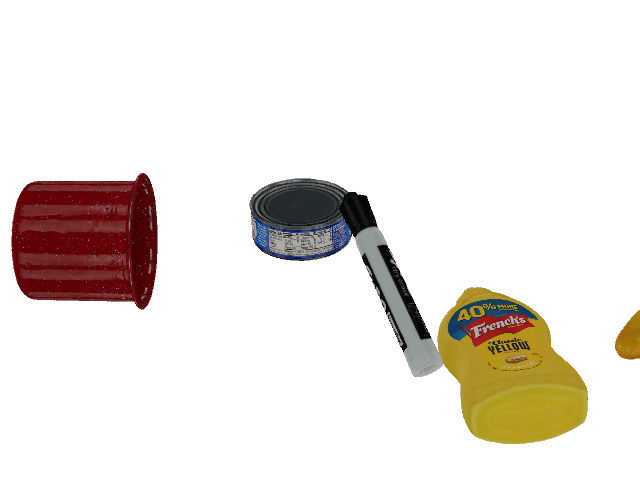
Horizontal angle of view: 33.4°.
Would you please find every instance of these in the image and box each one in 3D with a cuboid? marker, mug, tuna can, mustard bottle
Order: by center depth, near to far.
[{"bbox_3d":[0.039,0.023,0.628,0.020,0.121,0.020,-19,-25,-9],"label":"marker"},{"bbox_3d":[-0.159,0.000,0.740,0.081,0.093,0.117,0,2,2],"label":"mug"},{"bbox_3d":[-0.016,-0.018,0.890,0.086,0.034,0.086,-1,30,1],"label":"tuna can"},{"bbox_3d":[0.151,0.094,0.908,0.096,0.058,0.191,-9,27,-3],"label":"mustard bottle"}]

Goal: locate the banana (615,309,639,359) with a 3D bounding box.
[{"bbox_3d":[0.299,0.050,0.744,0.198,0.037,0.069,-2,33,1],"label":"banana"}]
